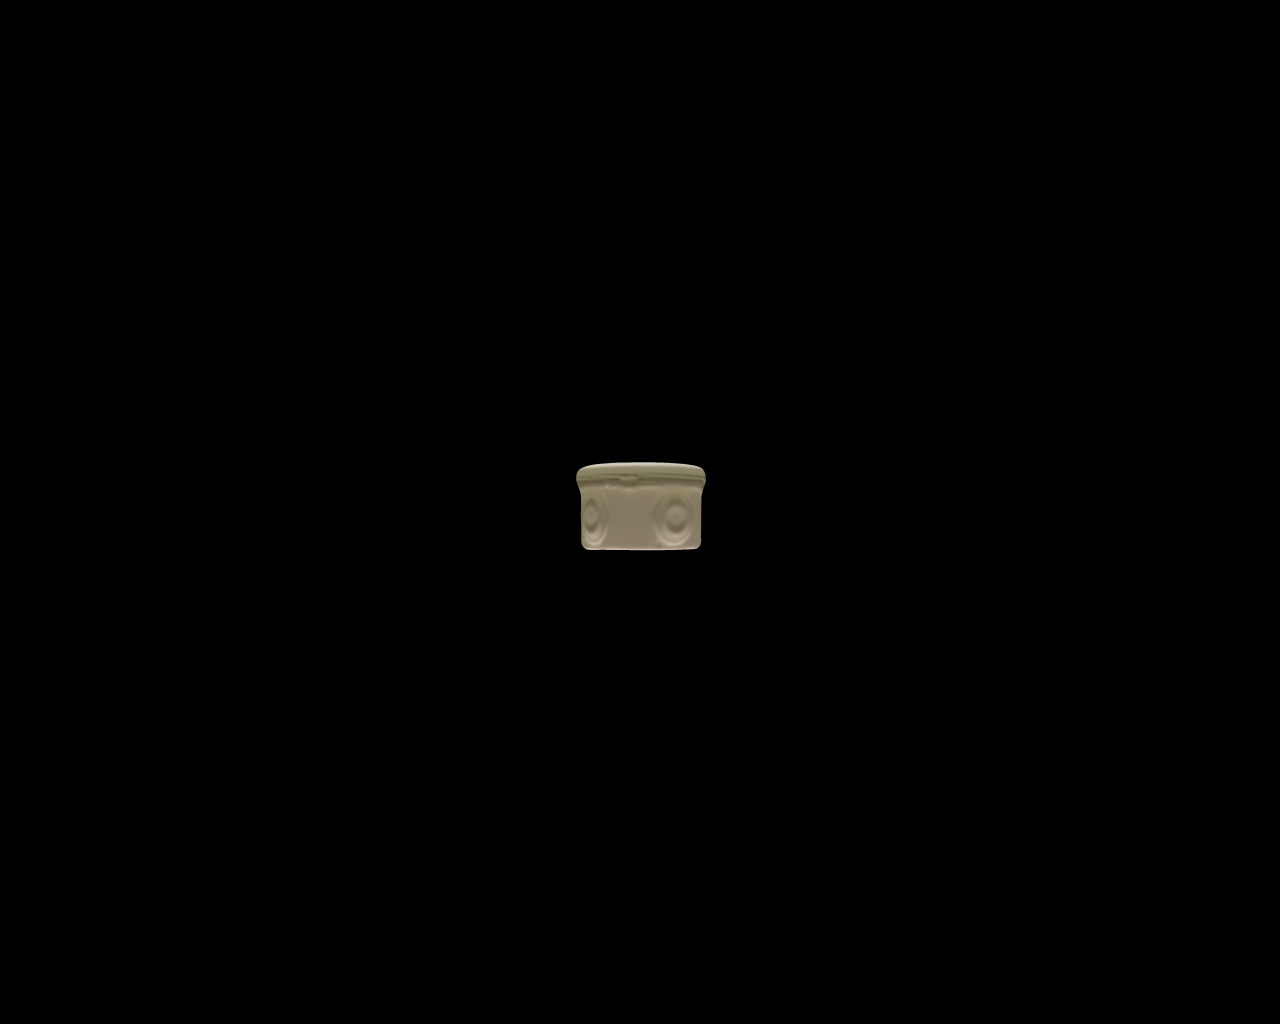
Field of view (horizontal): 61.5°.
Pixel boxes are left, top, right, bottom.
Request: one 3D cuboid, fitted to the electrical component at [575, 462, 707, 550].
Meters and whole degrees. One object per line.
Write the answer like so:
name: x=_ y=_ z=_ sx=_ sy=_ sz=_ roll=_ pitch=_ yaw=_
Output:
electrical component: x=0.001 y=-0.003 z=0.650 sx=0.080 sy=0.051 sz=0.080 roll=0 pitch=-2 yaw=0
